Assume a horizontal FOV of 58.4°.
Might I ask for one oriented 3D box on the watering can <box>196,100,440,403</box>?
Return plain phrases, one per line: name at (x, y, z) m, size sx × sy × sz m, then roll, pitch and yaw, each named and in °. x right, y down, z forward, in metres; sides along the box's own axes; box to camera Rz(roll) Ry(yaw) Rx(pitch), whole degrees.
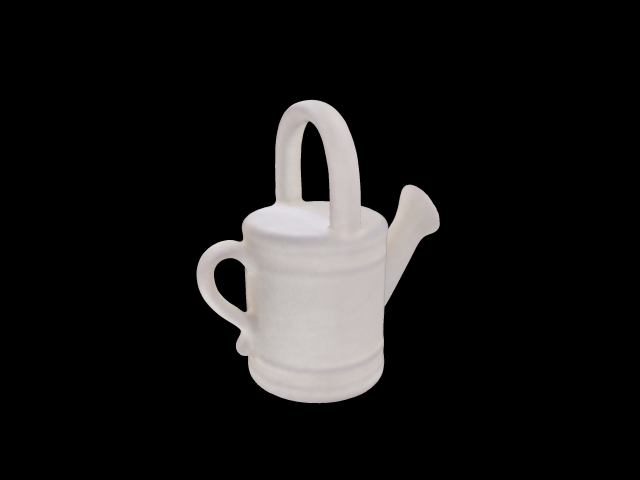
watering can at (0.003, 0.001, 0.402) m, size 0.100 × 0.194 × 0.173 m, roll 15°, pitch 23°, yaw 39°
